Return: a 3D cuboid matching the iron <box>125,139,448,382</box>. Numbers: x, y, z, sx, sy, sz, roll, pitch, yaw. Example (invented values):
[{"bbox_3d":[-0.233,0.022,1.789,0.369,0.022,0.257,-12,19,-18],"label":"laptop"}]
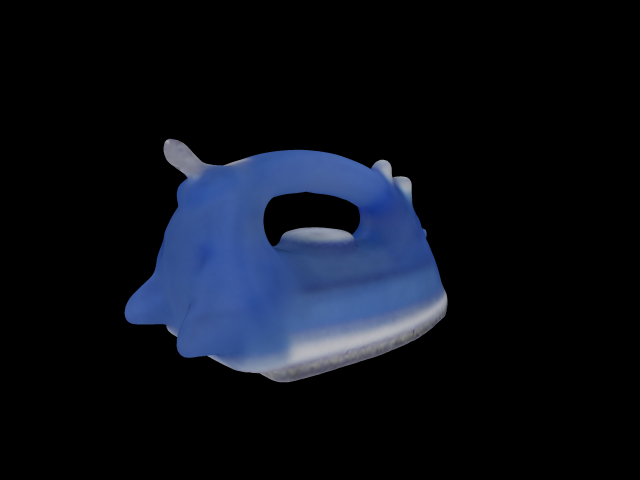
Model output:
[{"bbox_3d":[0.004,0.001,0.400,0.259,0.141,0.118,-8,13,-39],"label":"iron"}]
